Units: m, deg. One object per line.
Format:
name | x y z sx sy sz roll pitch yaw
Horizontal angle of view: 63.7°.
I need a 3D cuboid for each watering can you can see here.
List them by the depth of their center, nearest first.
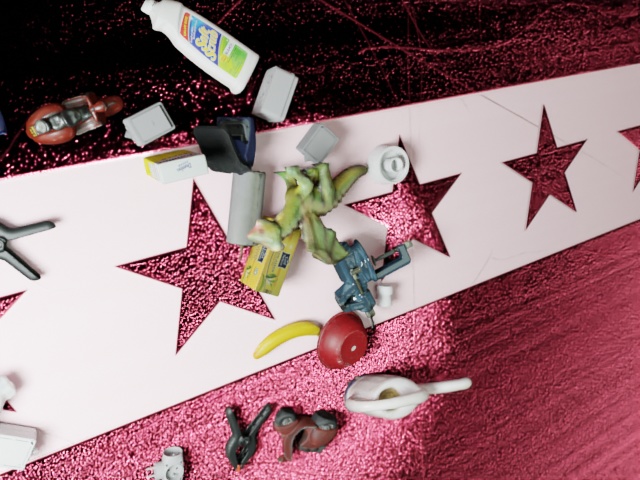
watering can | 0.209 0.404 1.356 0.348 0.222 0.105 -2 82 -28

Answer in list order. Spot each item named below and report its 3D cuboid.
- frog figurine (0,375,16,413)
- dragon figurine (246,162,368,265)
frog figurine | -0.646 0.331 0.952 0.161 0.125 0.134 -16 138 -34
dragon figurine | 0.004 -0.060 1.198 0.412 0.121 0.244 -9 85 -42
